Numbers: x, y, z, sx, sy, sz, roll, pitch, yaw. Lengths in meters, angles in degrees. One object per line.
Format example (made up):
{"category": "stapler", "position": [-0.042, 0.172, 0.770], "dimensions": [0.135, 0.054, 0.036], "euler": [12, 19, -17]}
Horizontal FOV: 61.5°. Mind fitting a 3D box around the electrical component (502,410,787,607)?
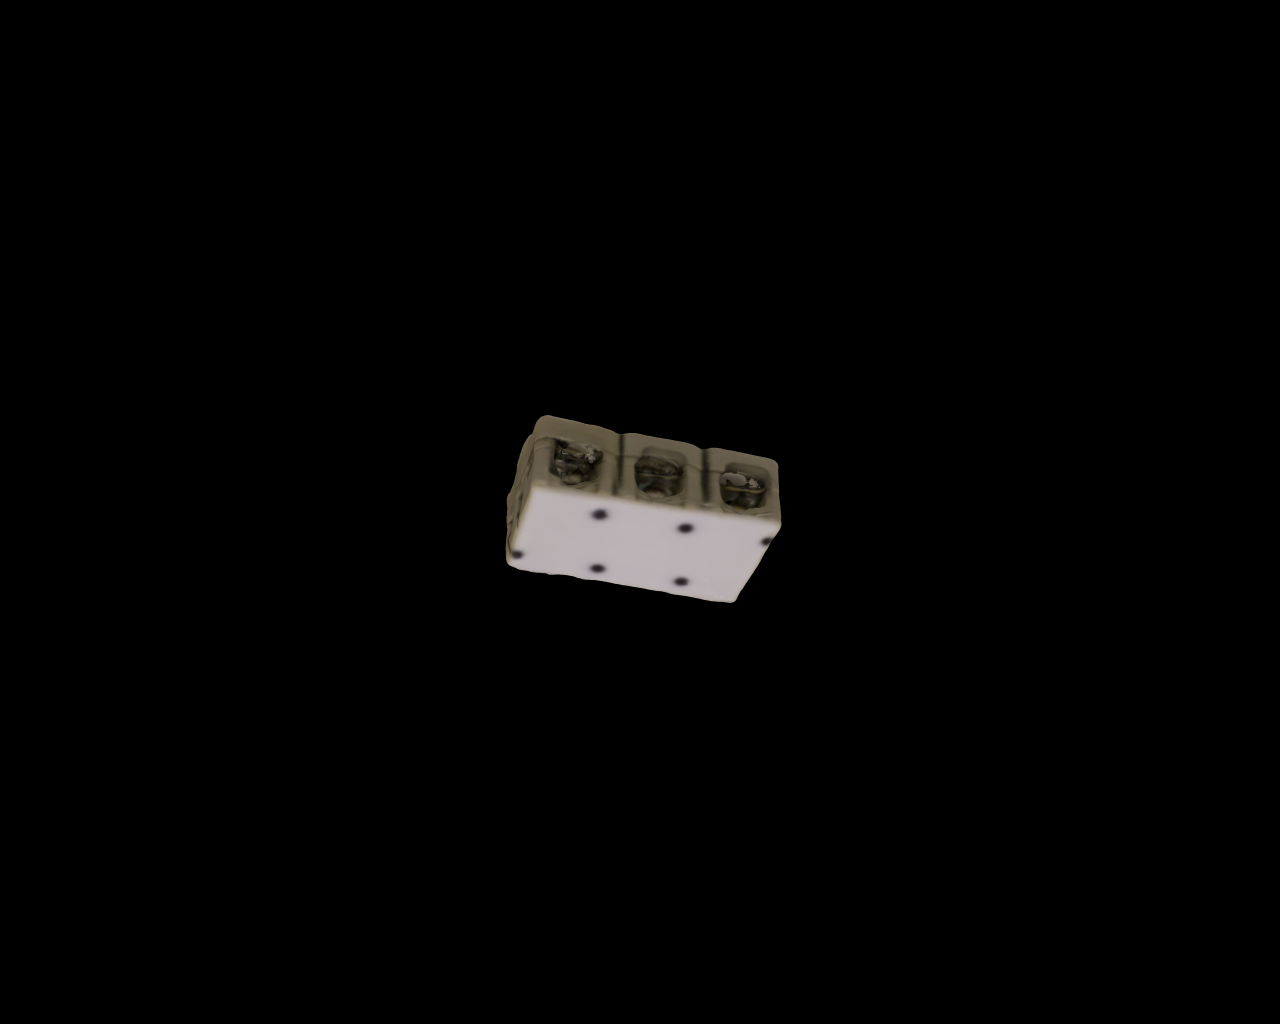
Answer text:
{"category": "electrical component", "position": [0.001, -0.003, 0.650], "dimensions": [0.150, 0.062, 0.089], "euler": [11, -39, -13]}
